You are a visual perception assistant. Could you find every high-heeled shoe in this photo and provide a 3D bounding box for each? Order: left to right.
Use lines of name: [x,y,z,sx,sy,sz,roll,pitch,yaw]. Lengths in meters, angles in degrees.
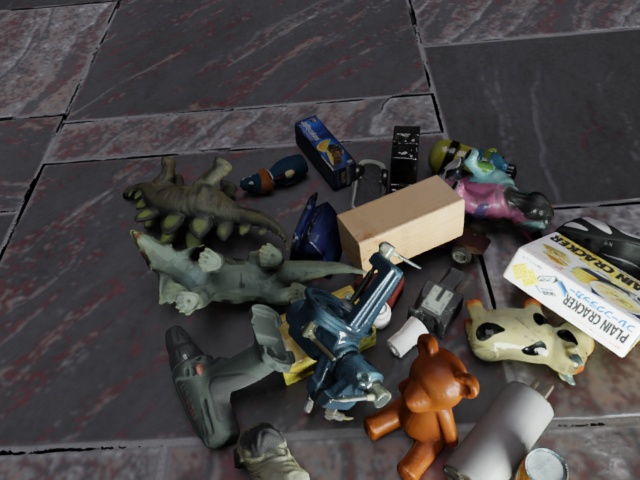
high-heeled shoe: [0.527,0.039,0.931,0.145,0.086,0.249,-1,33,-14]

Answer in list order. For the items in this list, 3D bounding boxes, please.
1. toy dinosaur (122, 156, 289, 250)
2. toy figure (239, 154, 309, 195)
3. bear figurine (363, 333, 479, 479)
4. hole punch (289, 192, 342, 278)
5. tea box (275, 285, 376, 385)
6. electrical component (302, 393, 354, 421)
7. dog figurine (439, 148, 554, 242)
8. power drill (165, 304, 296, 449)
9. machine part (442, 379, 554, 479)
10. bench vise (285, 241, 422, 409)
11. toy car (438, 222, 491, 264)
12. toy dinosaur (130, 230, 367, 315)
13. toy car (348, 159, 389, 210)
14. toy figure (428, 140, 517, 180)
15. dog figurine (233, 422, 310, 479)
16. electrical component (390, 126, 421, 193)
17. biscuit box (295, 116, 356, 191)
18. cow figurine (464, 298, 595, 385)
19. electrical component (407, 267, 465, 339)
toy dinosaur: [-0.244,-0.065,1.097,0.472,0.104,0.198,7,57,28]
toy figure: [-0.101,-0.139,1.178,0.154,0.064,0.057,-26,89,-10]
bear figurine: [0.140,0.231,0.744,0.132,0.195,0.120,-32,57,-19]
hole punch: [-0.002,-0.003,1.019,0.092,0.115,0.142,19,54,10]
tea box: [-0.001,0.158,0.904,0.170,0.068,0.098,-20,53,-12]
electrical component: [0.024,0.237,0.850,0.078,0.045,0.102,10,52,17]
dog figurine: [0.341,-0.068,1.045,0.219,0.191,0.108,30,74,-6]
power drill: [-0.151,0.186,0.844,0.207,0.086,0.232,-35,56,13]
machine part: [0.254,0.285,0.764,0.079,0.079,0.243,35,62,30]
bench vise: [0.050,0.117,0.778,0.240,0.128,0.224,-57,35,8]
toy car: [0.225,-0.012,1.037,0.202,0.053,0.089,21,49,27]
toy dinosaur: [-0.135,0.066,0.961,0.405,0.192,0.131,5,90,-11]
toy car: [0.097,-0.081,1.099,0.074,0.056,0.202,10,60,1]
toy figure: [0.318,-0.159,1.129,0.180,0.089,0.082,17,41,23]
dog figurine: [-0.078,0.362,0.734,0.172,0.121,0.191,-37,41,-27]
electrical component: [0.181,-0.175,1.141,0.058,0.114,0.134,6,52,8]
biscuit box: [0.010,-0.201,1.216,0.059,0.062,0.203,-23,51,-15]
cow figurine: [0.337,0.160,0.858,0.195,0.085,0.127,1,44,4]
electrical component: [0.211,0.104,0.942,0.075,0.047,0.119,23,55,23]
